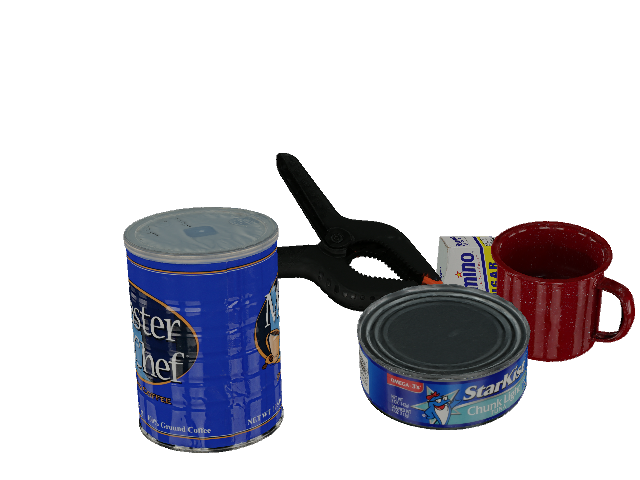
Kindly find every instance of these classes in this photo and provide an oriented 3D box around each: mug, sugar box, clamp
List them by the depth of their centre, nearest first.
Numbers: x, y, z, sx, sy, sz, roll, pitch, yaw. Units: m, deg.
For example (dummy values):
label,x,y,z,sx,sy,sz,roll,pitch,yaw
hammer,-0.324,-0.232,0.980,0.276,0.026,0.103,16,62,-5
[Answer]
label,x,y,z,sx,sy,sz,roll,pitch,yaw
mug,0.192,0.045,0.843,0.117,0.081,0.093,17,36,32
clamp,0.003,0.014,0.937,0.210,0.036,0.164,29,54,19
sugar box,0.230,0.043,1.290,0.176,0.093,0.048,-2,21,-9

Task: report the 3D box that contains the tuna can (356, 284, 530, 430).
label,x,y,z,sx,sy,sz,roll,pitch,yaw
tuna can,0.061,0.058,0.537,0.086,0.034,0.086,-3,28,1

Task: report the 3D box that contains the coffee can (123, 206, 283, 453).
label,x,y,z,sx,sy,sz,roll,pitch,yaw
coffee can,-0.078,0.058,0.729,0.103,0.140,0.103,-1,18,0
